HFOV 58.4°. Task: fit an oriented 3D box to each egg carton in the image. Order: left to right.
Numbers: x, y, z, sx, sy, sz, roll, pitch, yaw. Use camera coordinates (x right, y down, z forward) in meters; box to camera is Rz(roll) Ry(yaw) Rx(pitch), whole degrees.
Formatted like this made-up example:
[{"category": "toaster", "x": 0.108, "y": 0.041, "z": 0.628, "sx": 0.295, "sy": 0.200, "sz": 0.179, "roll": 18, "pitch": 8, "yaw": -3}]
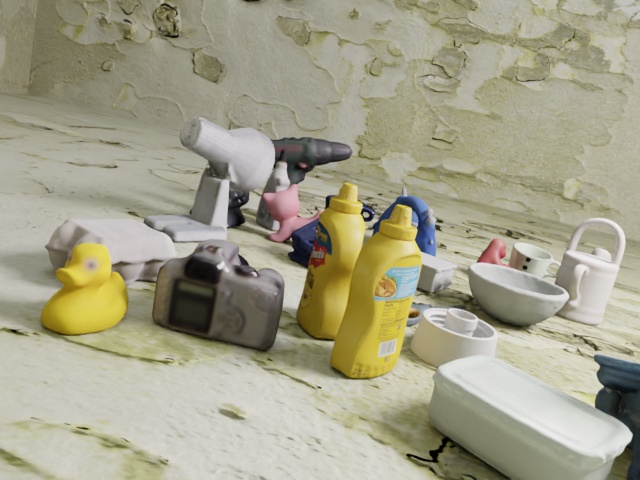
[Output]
[{"category": "egg carton", "x": -0.269, "y": 0.016, "z": 0.749, "sx": 0.107, "sy": 0.069, "sz": 0.151, "roll": 21, "pitch": 15, "yaw": 33}]

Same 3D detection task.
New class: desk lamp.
[{"category": "desk lamp", "x": -0.193, "y": -0.111, "z": 1.046, "sx": 0.117, "sy": 0.213, "sz": 0.204, "roll": 22, "pitch": 15, "yaw": 35}]

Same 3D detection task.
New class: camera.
[{"category": "camera", "x": -0.108, "y": 0.051, "z": 0.687, "sx": 0.143, "sy": 0.101, "sz": 0.137, "roll": 14, "pitch": 13, "yaw": 3}]

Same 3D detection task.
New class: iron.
[{"category": "iron", "x": 0.203, "y": -0.025, "z": 1.235, "sx": 0.119, "sy": 0.141, "sz": 0.257, "roll": 9, "pitch": 13, "yaw": -16}]

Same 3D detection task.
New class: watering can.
[{"category": "watering can", "x": 0.510, "y": 0.052, "z": 1.089, "sx": 0.100, "sy": 0.194, "sz": 0.173, "roll": 16, "pitch": 13, "yaw": 13}]

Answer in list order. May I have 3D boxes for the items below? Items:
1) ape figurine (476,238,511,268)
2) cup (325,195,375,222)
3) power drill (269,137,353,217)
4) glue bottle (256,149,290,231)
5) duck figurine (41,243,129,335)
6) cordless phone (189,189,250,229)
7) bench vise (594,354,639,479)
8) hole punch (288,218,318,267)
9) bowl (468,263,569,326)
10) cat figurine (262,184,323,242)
[{"category": "ape figurine", "x": 0.373, "y": 0.042, "z": 1.227, "sx": 0.076, "sy": 0.092, "sz": 0.077, "roll": 11, "pitch": 13, "yaw": -10}, {"category": "cup", "x": 0.060, "y": -0.041, "z": 1.267, "sx": 0.117, "sy": 0.095, "sz": 0.092, "roll": 18, "pitch": 14, "yaw": 22}, {"category": "power drill", "x": -0.055, "y": -0.138, "z": 1.313, "sx": 0.230, "sy": 0.208, "sz": 0.075, "roll": 11, "pitch": 13, "yaw": -10}, {"category": "glue bottle", "x": -0.093, "y": -0.110, "z": 1.236, "sx": 0.037, "sy": 0.173, "sz": 0.077, "roll": 2, "pitch": 16, "yaw": -39}, {"category": "duck figurine", "x": -0.244, "y": 0.044, "z": 0.611, "sx": 0.077, "sy": 0.086, "sz": 0.105, "roll": 16, "pitch": 13, "yaw": 13}, {"category": "cordless phone", "x": -0.192, "y": -0.125, "z": 1.171, "sx": 0.094, "sy": 0.185, "sz": 0.148, "roll": 14, "pitch": 13, "yaw": 6}, {"category": "bench vise", "x": 0.351, "y": 0.129, "z": 0.538, "sx": 0.122, "sy": 0.220, "sz": 0.207, "roll": 10, "pitch": 13, "yaw": -12}, {"category": "hole punch", "x": 0.009, "y": 0.004, "z": 1.031, "sx": 0.108, "sy": 0.091, "sz": 0.101, "roll": 24, "pitch": 17, "yaw": 40}, {"category": "bowl", "x": 0.324, "y": 0.099, "z": 0.969, "sx": 0.167, "sy": 0.075, "sz": 0.167, "roll": 12, "pitch": 13, "yaw": -3}, {"category": "cat figurine", "x": -0.054, "y": -0.051, "z": 1.142, "sx": 0.127, "sy": 0.118, "sz": 0.067, "roll": 16, "pitch": 13, "yaw": 15}]
